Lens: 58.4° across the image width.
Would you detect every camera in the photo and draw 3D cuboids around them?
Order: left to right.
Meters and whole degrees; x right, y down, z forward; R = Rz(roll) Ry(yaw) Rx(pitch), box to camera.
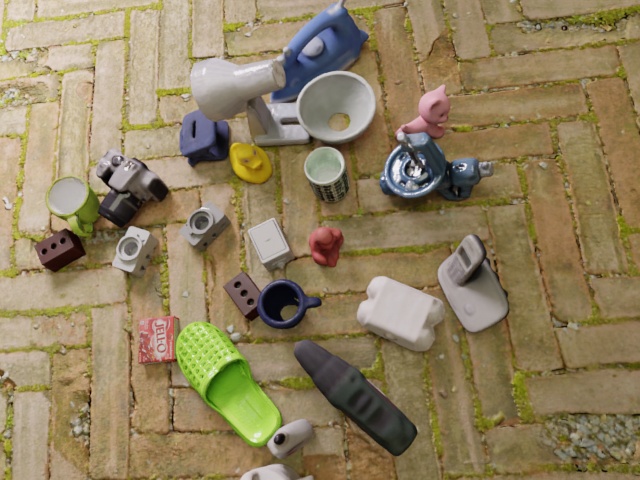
[{"bbox_3d":[-0.419,-0.107,1.204,0.143,0.101,0.137,29,78,17],"label":"camera"}]

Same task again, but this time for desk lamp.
[{"bbox_3d":[-0.133,-0.286,1.162,0.203,0.214,0.118,-2,71,8],"label":"desk lamp"}]

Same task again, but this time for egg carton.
[{"bbox_3d":[0.148,0.136,1.053,0.150,0.069,0.107,21,76,15],"label":"egg carton"}]

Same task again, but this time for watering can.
[{"bbox_3d":[-0.095,0.425,0.924,0.173,0.194,0.100,-44,71,-7],"label":"watering can"}]

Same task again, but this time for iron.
[{"bbox_3d":[-0.021,-0.407,1.225,0.258,0.141,0.118,-42,70,-7],"label":"iron"}]

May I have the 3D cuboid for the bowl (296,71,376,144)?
[{"bbox_3d":[0.038,-0.265,1.204,0.167,0.075,0.167,-3,71,8],"label":"bowl"}]

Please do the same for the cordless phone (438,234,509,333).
[{"bbox_3d":[0.272,0.074,0.994,0.094,0.185,0.147,-27,69,-1],"label":"cordless phone"}]

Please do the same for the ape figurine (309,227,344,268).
[{"bbox_3d":[0.010,0.004,1.107,0.078,0.092,0.076,-38,70,-5],"label":"ape figurine"}]

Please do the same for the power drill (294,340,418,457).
[{"bbox_3d":[0.059,0.261,0.950,0.229,0.208,0.076,38,81,18],"label":"power drill"}]

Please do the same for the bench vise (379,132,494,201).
[{"bbox_3d":[0.211,-0.151,1.061,0.207,0.220,0.121,-16,70,3],"label":"bench vise"}]

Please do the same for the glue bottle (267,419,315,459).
[{"bbox_3d":[-0.055,0.335,0.960,0.078,0.173,0.037,-39,70,-6],"label":"glue bottle"}]

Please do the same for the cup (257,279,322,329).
[{"bbox_3d":[-0.050,0.127,1.072,0.117,0.095,0.091,-5,71,7],"label":"cup"}]

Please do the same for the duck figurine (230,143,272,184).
[{"bbox_3d":[-0.152,-0.173,1.195,0.104,0.086,0.077,42,82,19],"label":"duck figurine"}]

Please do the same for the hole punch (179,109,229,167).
[{"bbox_3d":[-0.254,-0.226,1.225,0.101,0.091,0.108,-5,71,7],"label":"hole punch"}]

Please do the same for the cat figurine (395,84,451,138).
[{"bbox_3d":[0.211,-0.248,1.149,0.128,0.118,0.067,-35,70,-4],"label":"cat figurine"}]
